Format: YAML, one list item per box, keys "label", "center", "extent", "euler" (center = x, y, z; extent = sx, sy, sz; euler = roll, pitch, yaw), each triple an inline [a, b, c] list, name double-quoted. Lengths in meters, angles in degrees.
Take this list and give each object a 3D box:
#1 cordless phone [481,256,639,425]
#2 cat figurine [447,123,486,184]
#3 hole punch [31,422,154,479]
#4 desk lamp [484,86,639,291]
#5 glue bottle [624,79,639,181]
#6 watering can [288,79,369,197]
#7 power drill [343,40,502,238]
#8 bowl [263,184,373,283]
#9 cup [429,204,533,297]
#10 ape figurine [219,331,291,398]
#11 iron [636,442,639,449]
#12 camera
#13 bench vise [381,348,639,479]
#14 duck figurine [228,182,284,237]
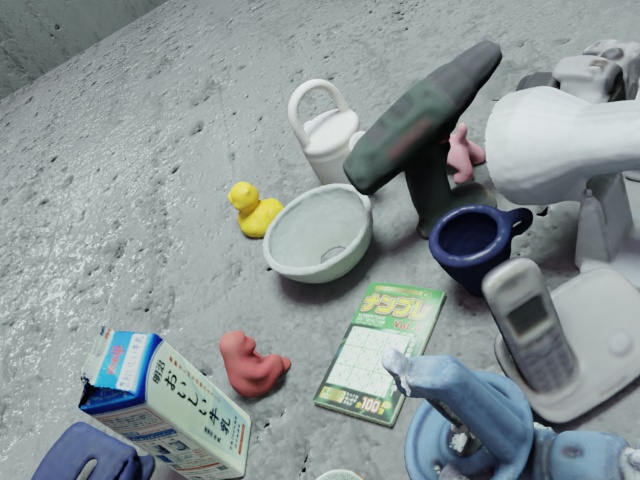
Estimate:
- label: "cordless phone"
  center: [0.222, 0.067, 0.513]
  extent: [0.147, 0.186, 0.094]
  euler: [-35, 39, -3]
- label: "cat figurine"
  center: [0.160, -0.147, 0.827]
  extent: [0.127, 0.118, 0.067]
  euler: [10, 55, 40]
- label: "hole punch"
  center: [-0.275, 0.287, 0.693]
  extent: [0.100, 0.091, 0.109]
  euler: [2, 51, 35]
- label: "desk lamp"
  center: [0.287, -0.055, 0.573]
  extent: [0.202, 0.214, 0.118]
  euler: [17, 60, 43]
- label: "glue bottle"
  center: [0.370, -0.134, 0.630]
  extent: [0.077, 0.174, 0.037]
  euler: [21, 63, 45]
- label: "watering can"
  center: [0.024, -0.153, 0.864]
  extent: [0.172, 0.195, 0.101]
  euler: [9, 55, 39]
- label: "power drill"
  center: [0.149, -0.107, 0.722]
  extent: [0.229, 0.209, 0.075]
  euler: [-34, 39, -1]
- label: "bowl"
  center: [0.007, 0.003, 0.809]
  extent: [0.167, 0.075, 0.167]
  euler: [-18, 42, 17]
- label: "cup"
  center: [0.193, 0.015, 0.658]
  extent: [0.117, 0.095, 0.091]
  euler: [-25, 40, 9]
- label: "ape figurine"
  center: [-0.091, 0.147, 0.713]
  extent: [0.076, 0.092, 0.077]
  euler: [-42, 40, -11]
- label: "iron"
  center: [0.322, 0.183, 0.362]
  extent: [0.119, 0.142, 0.257]
  euler: [-44, 41, -14]
- label: "camera"
  center: [0.347, -0.212, 0.782]
  extent: [0.136, 0.101, 0.143]
  euler: [19, 62, 44]
- label: "bench vise"
  center: [0.148, 0.144, 0.456]
  extent: [0.207, 0.220, 0.121]
  euler: [-16, 42, 20]
- label: "duck figurine"
  center: [-0.110, -0.057, 0.939]
  extent: [0.104, 0.086, 0.077]
  euler: [17, 60, 43]
